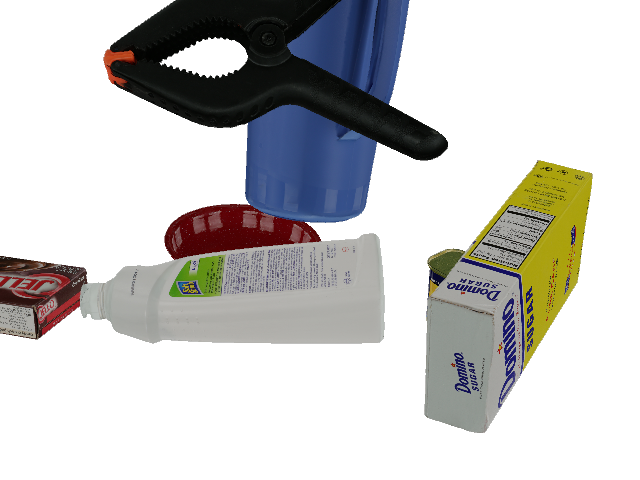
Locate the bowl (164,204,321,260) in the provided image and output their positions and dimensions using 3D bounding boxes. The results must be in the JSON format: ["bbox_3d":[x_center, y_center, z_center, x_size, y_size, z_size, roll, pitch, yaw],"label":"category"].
[{"bbox_3d":[-0.080,0.022,1.099,0.162,0.055,0.162,5,29,-3],"label":"bowl"}]

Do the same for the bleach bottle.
[{"bbox_3d":[-0.073,0.043,0.900,0.251,0.068,0.102,-1,31,1],"label":"bleach bottle"}]

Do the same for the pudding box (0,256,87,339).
[{"bbox_3d":[-0.284,0.050,0.976,0.114,0.039,0.090,5,21,17],"label":"pudding box"}]

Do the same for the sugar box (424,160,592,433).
[{"bbox_3d":[0.120,0.031,0.668,0.048,0.093,0.176,14,37,23],"label":"sugar box"}]

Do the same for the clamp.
[{"bbox_3d":[-0.025,-0.109,0.663,0.210,0.164,0.036,-13,-19,-7],"label":"clamp"}]

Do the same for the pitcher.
[{"bbox_3d":[0.004,-0.140,0.907,0.145,0.243,0.149,9,15,11],"label":"pitcher"}]

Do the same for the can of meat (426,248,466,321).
[{"bbox_3d":[0.172,0.070,1.255,0.057,0.084,0.102,-23,38,-35],"label":"can of meat"}]
